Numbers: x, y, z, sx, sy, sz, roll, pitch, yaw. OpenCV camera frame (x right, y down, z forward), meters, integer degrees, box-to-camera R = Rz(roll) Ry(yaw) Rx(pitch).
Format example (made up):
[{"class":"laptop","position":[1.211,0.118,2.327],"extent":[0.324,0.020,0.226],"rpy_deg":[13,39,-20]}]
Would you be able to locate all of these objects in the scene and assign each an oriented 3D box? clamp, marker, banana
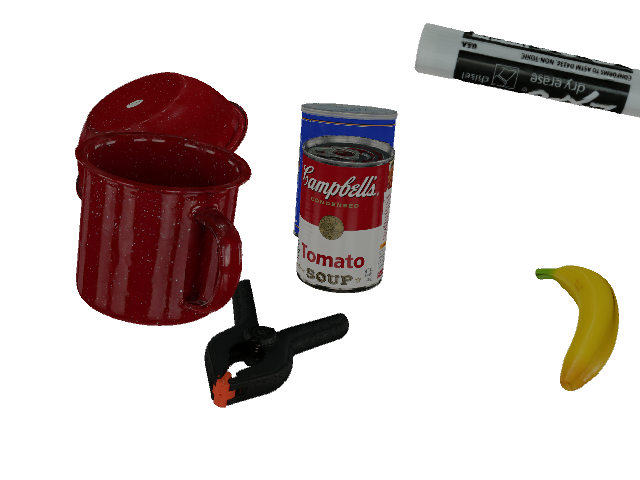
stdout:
[{"class":"clamp","position":[-0.062,0.091,0.986],"extent":[0.120,0.039,0.171],"rpy_deg":[18,29,25]},{"class":"marker","position":[0.096,-0.060,0.400],"extent":[0.121,0.020,0.020],"rpy_deg":[13,2,8]},{"class":"banana","position":[0.254,0.075,1.029],"extent":[0.070,0.037,0.197],"rpy_deg":[-28,23,18]}]

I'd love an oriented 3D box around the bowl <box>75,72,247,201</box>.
[{"class":"bowl","position":[-0.146,-0.096,0.908],"extent":[0.162,0.055,0.162],"rpy_deg":[-16,34,11]}]

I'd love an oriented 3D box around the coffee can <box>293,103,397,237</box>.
[{"class":"coffee can","position":[0.026,-0.073,1.149],"extent":[0.103,0.140,0.103],"rpy_deg":[4,11,-1]}]

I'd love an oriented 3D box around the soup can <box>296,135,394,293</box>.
[{"class":"soup can","position":[0.017,-0.020,0.793],"extent":[0.068,0.102,0.068],"rpy_deg":[3,22,-2]}]

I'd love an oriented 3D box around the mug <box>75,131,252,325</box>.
[{"class":"mug","position":[-0.081,-0.002,0.572],"extent":[0.093,0.081,0.117],"rpy_deg":[-11,30,-43]}]
